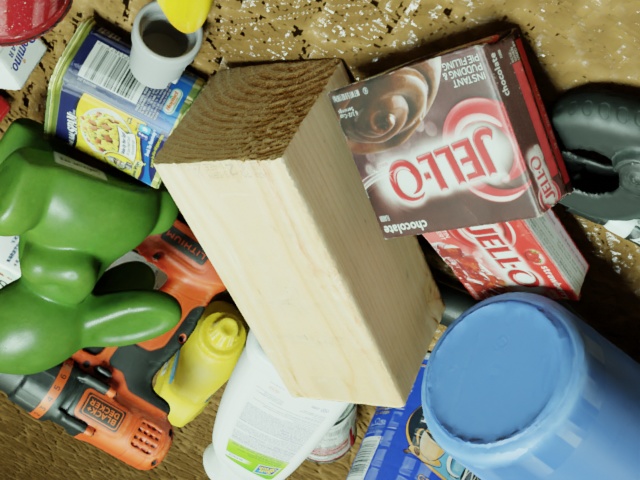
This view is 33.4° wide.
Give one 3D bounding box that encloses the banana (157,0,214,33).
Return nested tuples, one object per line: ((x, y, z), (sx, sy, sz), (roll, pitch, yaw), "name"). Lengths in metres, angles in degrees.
((-0.041, -0.150, 0.517), (0.069, 0.037, 0.198), (41, 150, -24), "banana")

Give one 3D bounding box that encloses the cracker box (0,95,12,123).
((-0.363, -0.123, 0.815), (0.214, 0.072, 0.164), (-1, 143, 44), "cracker box")

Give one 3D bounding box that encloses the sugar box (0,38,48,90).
((-0.259, -0.169, 0.671), (0.093, 0.048, 0.176), (9, 153, 31), "sugar box")

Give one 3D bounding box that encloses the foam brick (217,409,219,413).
((-0.057, 0.151, 1.031), (0.051, 0.078, 0.053), (15, 152, 17), "foam brick")

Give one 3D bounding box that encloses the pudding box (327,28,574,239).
((0.066, -0.052, 0.557), (0.114, 0.039, 0.090), (-8, 107, 51), "pudding box")

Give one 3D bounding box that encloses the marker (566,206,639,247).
((0.191, 0.000, 0.600), (0.121, 0.020, 0.020), (26, 154, 0), "marker")

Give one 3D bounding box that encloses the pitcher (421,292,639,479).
((0.163, 0.129, 0.690), (0.149, 0.145, 0.242), (-39, 132, 16), "pitcher")

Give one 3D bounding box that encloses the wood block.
((-0.005, 0.001, 0.656), (0.090, 0.090, 0.206), (0, 135, 31), "wood block")

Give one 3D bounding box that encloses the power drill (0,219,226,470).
((-0.165, 0.063, 0.842), (0.184, 0.187, 0.057), (35, 163, -20), "power drill")

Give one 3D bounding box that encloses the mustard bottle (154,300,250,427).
((-0.104, 0.106, 0.970), (0.058, 0.096, 0.192), (30, 153, -5), "mustard bottle")

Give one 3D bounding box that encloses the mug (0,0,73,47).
((-0.178, -0.172, 0.560), (0.117, 0.093, 0.082), (59, 153, 16), "mug")

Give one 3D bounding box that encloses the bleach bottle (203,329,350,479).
((-0.051, 0.157, 0.924), (0.102, 0.068, 0.251), (27, 137, -5), "bleach bottle")

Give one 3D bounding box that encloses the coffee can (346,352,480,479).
((0.085, 0.178, 0.880), (0.103, 0.140, 0.103), (21, 153, 11), "coffee can")

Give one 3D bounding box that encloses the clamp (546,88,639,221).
((0.172, -0.034, 0.528), (0.172, 0.039, 0.120), (-3, 125, 53), "clamp")

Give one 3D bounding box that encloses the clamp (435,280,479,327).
((0.056, 0.035, 0.765), (0.165, 0.036, 0.209), (-15, 129, 48), "clamp")

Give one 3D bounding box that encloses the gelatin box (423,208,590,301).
((0.106, 0.001, 0.630), (0.073, 0.030, 0.089), (-3, 140, 42), "gelatin box")

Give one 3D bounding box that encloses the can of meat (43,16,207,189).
((-0.127, -0.085, 0.690), (0.084, 0.057, 0.102), (27, 154, -6), "can of meat")

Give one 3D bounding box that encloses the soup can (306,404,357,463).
((0.002, 0.163, 1.009), (0.068, 0.068, 0.102), (20, 152, 12), "soup can")

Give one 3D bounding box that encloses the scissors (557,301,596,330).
((0.147, 0.020, 0.681), (0.201, 0.016, 0.096), (32, 153, -12), "scissors")
